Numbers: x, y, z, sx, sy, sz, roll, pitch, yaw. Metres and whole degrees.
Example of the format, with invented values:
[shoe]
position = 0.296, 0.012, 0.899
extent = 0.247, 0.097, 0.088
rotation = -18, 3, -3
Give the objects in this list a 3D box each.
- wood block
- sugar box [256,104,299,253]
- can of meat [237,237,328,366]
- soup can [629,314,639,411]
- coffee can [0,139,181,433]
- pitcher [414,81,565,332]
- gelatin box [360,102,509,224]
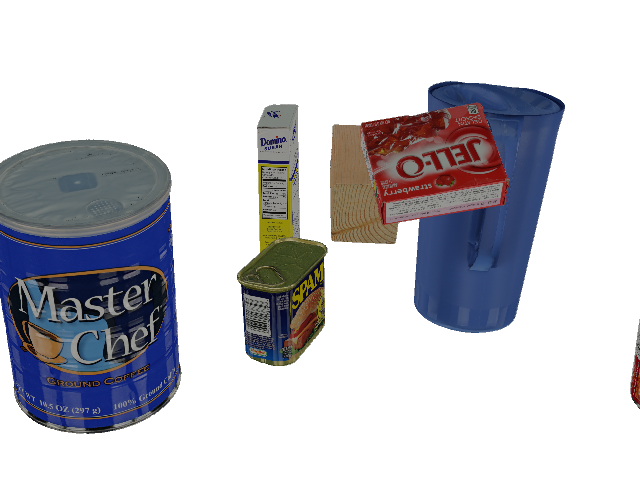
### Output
[wood block]
position = 0.061, -0.084, 1.513
extent = 0.091, 0.090, 0.206
rotation = 2, 29, -2
[sugar box]
position = -0.050, -0.066, 1.272
extent = 0.048, 0.176, 0.093
rotation = 0, 23, 5
[can of meat]
position = -0.033, 0.057, 0.995
extent = 0.057, 0.084, 0.102
rotation = 10, 28, 22
[soup can]
position = 0.213, 0.048, 0.595
extent = 0.068, 0.102, 0.068
rotation = 2, 22, -1
[coffee can]
position = -0.135, 0.026, 0.624
extent = 0.103, 0.140, 0.103
rotation = 1, 31, -1
[pitcher]
position = 0.160, -0.030, 1.071
extent = 0.148, 0.243, 0.145
rotation = -15, 29, -42
[gelatin box]
position = 0.077, -0.054, 0.735
extent = 0.089, 0.073, 0.030
rotation = -10, -36, -3
